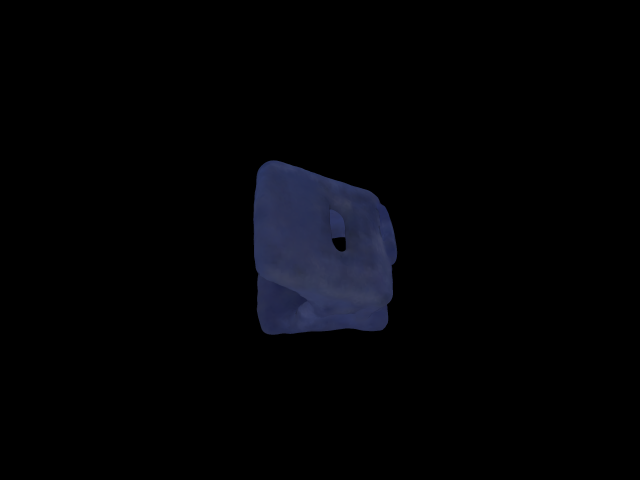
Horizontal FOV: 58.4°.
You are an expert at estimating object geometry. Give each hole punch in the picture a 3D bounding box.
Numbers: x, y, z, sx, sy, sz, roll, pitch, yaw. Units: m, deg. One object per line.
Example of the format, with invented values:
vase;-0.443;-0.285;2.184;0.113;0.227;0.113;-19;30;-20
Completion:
hole punch;0.004;0.001;0.400;0.101;0.091;0.108;-2;50;-2
